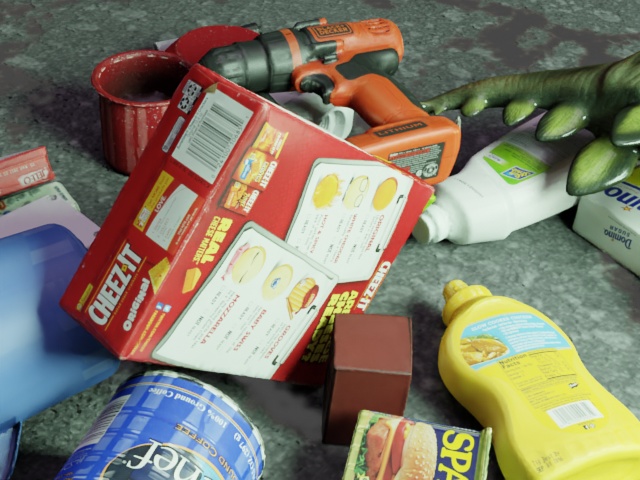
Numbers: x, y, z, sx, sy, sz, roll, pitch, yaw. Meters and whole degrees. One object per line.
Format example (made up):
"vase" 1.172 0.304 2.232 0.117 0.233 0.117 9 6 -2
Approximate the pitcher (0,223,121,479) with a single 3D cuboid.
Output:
"pitcher" -0.243 0.089 0.642 0.242 0.149 0.145 -23 35 -27

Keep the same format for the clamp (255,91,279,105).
"clamp" -0.014 -0.066 0.888 0.171 0.039 0.120 16 67 2

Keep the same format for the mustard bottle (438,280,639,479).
"mustard bottle" 0.136 0.093 0.733 0.096 0.058 0.192 -11 42 -20

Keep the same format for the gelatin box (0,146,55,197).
"gelatin box" -0.262 -0.048 0.858 0.073 0.030 0.089 -23 13 -30

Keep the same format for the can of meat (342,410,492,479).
"can of meat" 0.057 0.156 0.650 0.084 0.057 0.102 9 39 9

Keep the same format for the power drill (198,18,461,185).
"power drill" 0.012 -0.111 0.857 0.184 0.057 0.188 -15 48 -20

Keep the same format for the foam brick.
"foam brick" 0.030 0.094 0.707 0.051 0.078 0.053 6 39 -1

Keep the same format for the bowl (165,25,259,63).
"bowl" -0.093 -0.162 1.028 0.162 0.055 0.162 3 39 -3

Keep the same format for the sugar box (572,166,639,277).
"sugar box" 0.312 -0.031 0.917 0.175 0.048 0.093 -22 46 -31

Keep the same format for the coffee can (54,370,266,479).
"coffee can" -0.103 0.157 0.594 0.103 0.103 0.140 16 40 13

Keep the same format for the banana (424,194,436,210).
"banana" -0.004 0.010 0.815 0.197 0.070 0.037 -25 61 -22

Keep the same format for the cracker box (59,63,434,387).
"cracker box" -0.037 0.001 0.672 0.072 0.164 0.213 34 8 32

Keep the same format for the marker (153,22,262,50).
"marker" -0.115 -0.207 1.110 0.120 0.020 0.020 -17 44 -25

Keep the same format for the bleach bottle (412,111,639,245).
"bleach bottle" 0.177 -0.058 0.923 0.250 0.068 0.103 -24 36 -26

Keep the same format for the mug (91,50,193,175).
"mug" -0.139 -0.110 0.937 0.117 0.081 0.093 -6 40 -13
